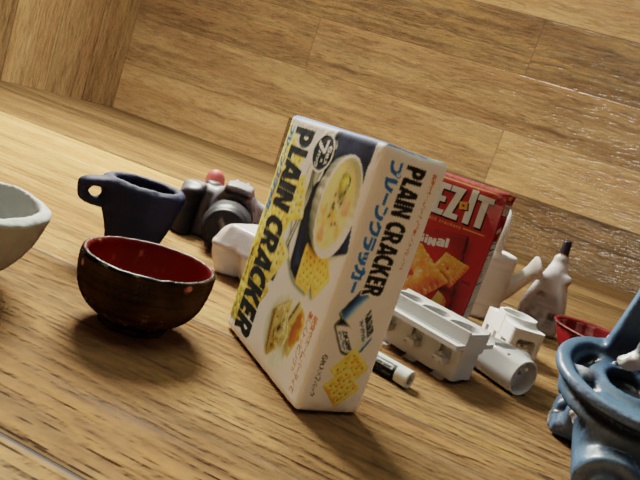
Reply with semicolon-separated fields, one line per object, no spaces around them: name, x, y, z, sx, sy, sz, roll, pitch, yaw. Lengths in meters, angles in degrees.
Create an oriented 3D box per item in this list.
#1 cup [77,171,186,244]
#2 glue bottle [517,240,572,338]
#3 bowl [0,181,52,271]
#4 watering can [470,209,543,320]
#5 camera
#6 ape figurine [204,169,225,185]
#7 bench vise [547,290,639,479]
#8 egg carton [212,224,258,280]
cup;-0.217;-0.022;0.638;0.118;0.095;0.091;9;13;-44
glue bottle;0.411;0.082;1.018;0.078;0.173;0.037;22;10;21
bowl;-0.307;-0.008;0.448;0.167;0.075;0.167;18;10;-3
watering can;0.301;0.035;1.008;0.173;0.194;0.100;16;10;-17
camera;-0.150;-0.042;0.859;0.143;0.101;0.137;18;10;-6
ape figurine;-0.193;-0.082;1.030;0.078;0.092;0.076;18;10;-2
bench vise;0.266;0.098;0.511;0.121;0.220;0.207;19;10;0
egg carton;-0.061;0.028;0.731;0.149;0.069;0.107;24;11;28
